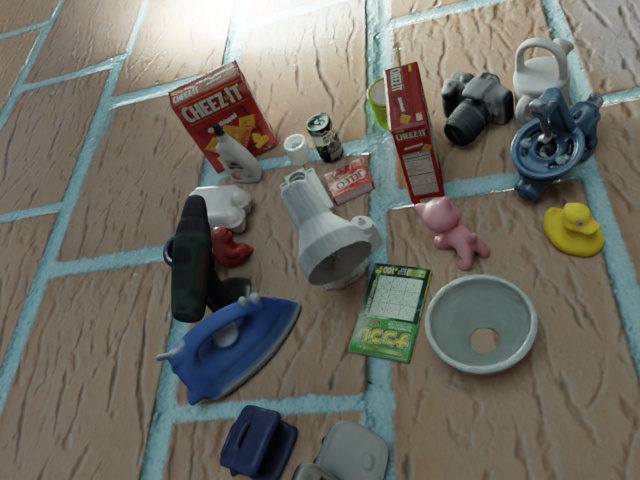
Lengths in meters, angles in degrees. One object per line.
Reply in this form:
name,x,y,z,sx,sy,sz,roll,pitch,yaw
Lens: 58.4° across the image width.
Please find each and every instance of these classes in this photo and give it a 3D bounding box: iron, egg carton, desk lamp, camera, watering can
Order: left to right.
egg carton,-0.221,-0.063,1.232,0.150,0.070,0.107,-3,56,20
iron,-0.158,0.162,1.001,0.258,0.142,0.118,-39,52,-8
desk lamp,0.009,0.004,1.000,0.118,0.214,0.202,-31,51,-2
camera,0.295,-0.267,1.151,0.142,0.101,0.137,30,71,35
watering can,0.414,-0.302,1.069,0.100,0.194,0.173,4,58,24

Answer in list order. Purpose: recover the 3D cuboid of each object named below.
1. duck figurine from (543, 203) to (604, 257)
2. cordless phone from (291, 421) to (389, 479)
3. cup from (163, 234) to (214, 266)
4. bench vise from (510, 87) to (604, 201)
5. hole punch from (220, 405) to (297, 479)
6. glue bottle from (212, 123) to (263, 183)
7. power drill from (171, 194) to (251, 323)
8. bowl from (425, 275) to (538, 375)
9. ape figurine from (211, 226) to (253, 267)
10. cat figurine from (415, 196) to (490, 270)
duck figurine,0.418,-0.030,0.944,0.077,0.086,0.104,-41,52,-9
cordless phone,0.023,0.317,0.792,0.094,0.185,0.148,6,59,25
cup,-0.252,0.026,1.165,0.091,0.095,0.118,5,59,25
bench vise,0.401,-0.198,0.984,0.121,0.220,0.208,18,65,31
hole punch,-0.106,0.320,0.901,0.100,0.091,0.109,10,61,27
glue bottle,-0.190,-0.190,1.242,0.078,0.173,0.037,0,57,22
power drill,-0.204,0.061,1.048,0.075,0.209,0.229,-9,54,16
bowl,0.252,0.142,0.896,0.167,0.075,0.167,-10,53,15
ape figurine,-0.189,0.007,1.155,0.076,0.092,0.077,-36,51,-5
cat figurine,0.228,-0.025,0.996,0.067,0.118,0.127,-40,52,-8
